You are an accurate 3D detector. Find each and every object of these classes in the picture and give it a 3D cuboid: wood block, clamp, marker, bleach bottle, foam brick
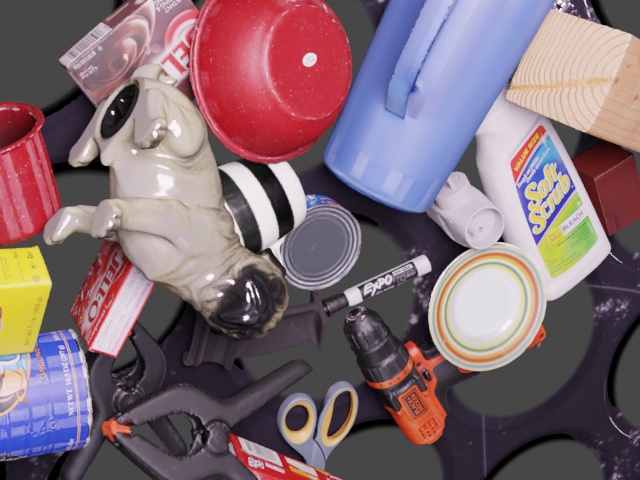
[{"bbox_3d":[0.273,-0.139,0.993,0.205,0.091,0.090,6,109,-52],"label":"wood block"},{"bbox_3d":[-0.186,0.147,0.966,0.120,0.039,0.171,-19,115,-30],"label":"clamp"},{"bbox_3d":[-0.094,0.172,0.977,0.209,0.036,0.164,19,68,-27],"label":"clamp"},{"bbox_3d":[0.054,0.046,1.053,0.121,0.020,0.020,-23,121,-15],"label":"marker"},{"bbox_3d":[0.199,-0.060,1.053,0.102,0.068,0.250,-38,122,-7],"label":"bleach bottle"},{"bbox_3d":[0.298,-0.054,1.111,0.053,0.051,0.078,-30,122,-11],"label":"foam brick"}]

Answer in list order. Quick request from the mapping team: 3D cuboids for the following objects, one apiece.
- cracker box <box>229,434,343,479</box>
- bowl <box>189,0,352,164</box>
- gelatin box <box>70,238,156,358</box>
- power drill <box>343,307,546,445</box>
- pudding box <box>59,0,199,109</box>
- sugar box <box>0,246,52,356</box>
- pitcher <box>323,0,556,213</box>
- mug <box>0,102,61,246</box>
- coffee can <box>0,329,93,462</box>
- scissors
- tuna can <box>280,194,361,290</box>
[{"bbox_3d":[-0.066,0.324,1.073,0.164,0.072,0.214,27,99,-21],"label":"cracker box"},{"bbox_3d":[-0.026,-0.143,0.870,0.161,0.055,0.162,-4,96,-41],"label":"bowl"},{"bbox_3d":[-0.175,0.043,0.904,0.030,0.073,0.089,22,101,-33],"label":"gelatin box"},{"bbox_3d":[0.128,0.099,1.095,0.187,0.057,0.184,-35,122,-7],"label":"power drill"},{"bbox_3d":[-0.138,-0.144,0.856,0.113,0.039,0.090,-40,124,-6],"label":"pudding box"},{"bbox_3d":[-0.298,0.053,0.795,0.175,0.048,0.093,-7,142,-31],"label":"sugar box"},{"bbox_3d":[0.096,-0.149,0.914,0.149,0.145,0.243,18,106,-32],"label":"pitcher"},{"bbox_3d":[-0.254,-0.043,0.809,0.117,0.093,0.081,-41,135,-39],"label":"mug"},{"bbox_3d":[-0.269,0.133,0.880,0.140,0.103,0.103,-6,115,-25],"label":"coffee can"},{"bbox_3d":[-0.020,0.235,1.106,0.096,0.016,0.202,14,106,-29],"label":"scissors"},{"bbox_3d":[-0.007,0.001,0.993,0.086,0.034,0.086,-11,117,-22],"label":"tuna can"}]
